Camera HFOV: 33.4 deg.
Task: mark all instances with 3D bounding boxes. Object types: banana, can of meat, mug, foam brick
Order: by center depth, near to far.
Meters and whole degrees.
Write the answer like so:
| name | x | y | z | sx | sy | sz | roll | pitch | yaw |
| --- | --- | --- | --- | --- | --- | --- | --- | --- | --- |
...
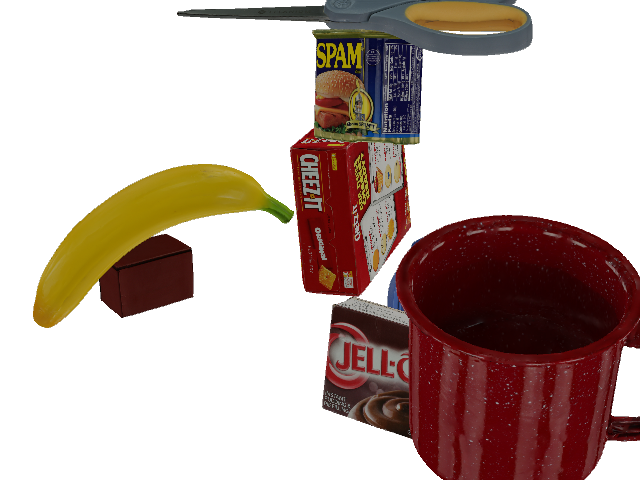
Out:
| name | x | y | z | sx | sy | sz | roll | pitch | yaw |
| --- | --- | --- | --- | --- | --- | --- | --- | --- | --- |
| mug | 0.088 | 0.050 | 0.423 | 0.117 | 0.081 | 0.093 | 7 | 36 | 14 |
| banana | -0.121 | -0.005 | 0.732 | 0.198 | 0.069 | 0.037 | -23 | 9 | 6 |
| can of meat | 0.035 | -0.118 | 0.811 | 0.057 | 0.084 | 0.102 | -4 | 11 | -29 |
| foam brick | -0.166 | 0.032 | 1.013 | 0.078 | 0.051 | 0.053 | -16 | 25 | -30 |

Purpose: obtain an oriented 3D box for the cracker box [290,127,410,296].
| name | x | y | z | sx | sy | sz | roll | pitch | yaw |
| --- | --- | --- | --- | --- | --- | --- | --- | --- | --- |
| cracker box | 0.037 | -0.055 | 1.180 | 0.072 | 0.164 | 0.213 | 1 | 21 | 20 |

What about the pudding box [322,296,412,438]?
| name | x | y | z | sx | sy | sz | roll | pitch | yaw |
| --- | --- | --- | --- | --- | --- | --- | --- | --- | --- |
| pudding box | 0.059 | 0.102 | 0.840 | 0.114 | 0.090 | 0.039 | 14 | 18 | 27 |

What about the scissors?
| name | x | y | z | sx | sy | sz | roll | pitch | yaw |
| --- | --- | --- | --- | --- | --- | --- | --- | --- | --- |
| scissors | 0.027 | -0.139 | 0.619 | 0.202 | 0.016 | 0.096 | 12 | 41 | 20 |

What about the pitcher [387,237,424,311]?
| name | x | y | z | sx | sy | sz | roll | pitch | yaw |
| --- | --- | --- | --- | --- | --- | --- | --- | --- | --- |
| pitcher | 0.159 | 0.121 | 1.272 | 0.149 | 0.243 | 0.145 | 5 | 17 | 11 |
